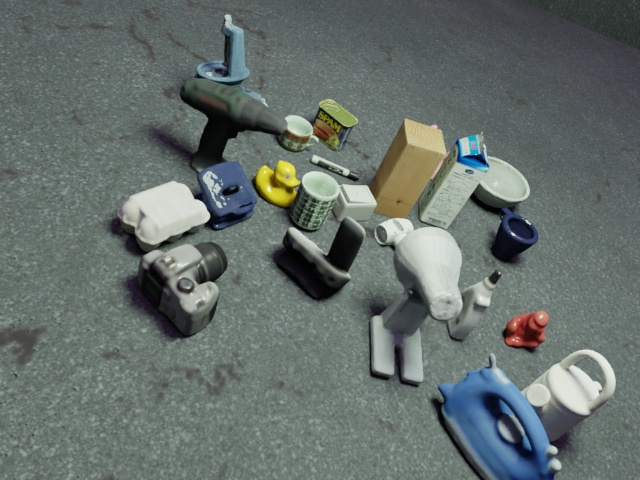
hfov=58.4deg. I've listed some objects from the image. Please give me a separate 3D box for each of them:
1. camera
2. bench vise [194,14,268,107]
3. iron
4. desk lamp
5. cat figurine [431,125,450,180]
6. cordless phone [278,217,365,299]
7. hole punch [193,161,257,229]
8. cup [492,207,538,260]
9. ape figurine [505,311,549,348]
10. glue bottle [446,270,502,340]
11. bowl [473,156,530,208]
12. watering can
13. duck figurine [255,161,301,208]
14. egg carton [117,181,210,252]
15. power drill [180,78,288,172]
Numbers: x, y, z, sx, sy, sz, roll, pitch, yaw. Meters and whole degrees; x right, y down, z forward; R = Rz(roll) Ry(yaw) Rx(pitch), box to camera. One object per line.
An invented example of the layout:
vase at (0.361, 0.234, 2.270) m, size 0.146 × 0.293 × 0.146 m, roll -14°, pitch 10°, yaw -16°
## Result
camera at (-0.210, 0.060, 0.955) m, size 0.143 × 0.100 × 0.137 m, roll 43°, pitch 45°, yaw 17°
bench vise at (-0.185, -0.379, 1.298) m, size 0.207 × 0.219 × 0.122 m, roll 30°, pitch 43°, yaw 3°
iron at (0.315, 0.316, 0.936) m, size 0.119 × 0.141 × 0.257 m, roll -13°, pitch 56°, yaw -34°
desk lamp at (0.177, 0.111, 1.011) m, size 0.118 × 0.213 × 0.203 m, roll 15°, pitch 44°, yaw -12°
cat figurine at (0.276, -0.235, 1.459) m, size 0.127 × 0.117 × 0.067 m, roll 34°, pitch 44°, yaw 8°
cordless phone at (0.010, 0.004, 1.053) m, size 0.147 × 0.185 × 0.094 m, roll 39°, pitch 44°, yaw 12°
hole punch at (-0.181, -0.089, 1.118) m, size 0.109 × 0.091 × 0.101 m, roll -27°, pitch 64°, yaw -41°
cup at (0.438, -0.009, 1.339) m, size 0.092 × 0.095 × 0.117 m, roll -4°, pitch 51°, yaw -28°
ape figurine at (0.426, 0.176, 1.160) m, size 0.077 × 0.092 × 0.076 m, roll 39°, pitch 45°, yaw 13°
glue bottle at (0.298, 0.115, 1.096) m, size 0.037 × 0.173 × 0.078 m, roll 13°, pitch 45°, yaw -14°
bowl at (0.450, -0.137, 1.482) m, size 0.168 × 0.074 × 0.167 m, roll 14°, pitch 45°, yaw -14°
watering can at (0.430, 0.269, 0.999) m, size 0.173 × 0.194 × 0.100 m, roll -23°, pitch 62°, yaw -39°
duck figurine at (-0.084, -0.130, 1.207) m, size 0.104 × 0.086 × 0.078 m, roll 40°, pitch 45°, yaw 13°
egg carton at (-0.283, -0.045, 1.042) m, size 0.107 × 0.069 × 0.151 m, roll 43°, pitch 46°, yaw 17°
power drill at (-0.184, -0.213, 1.149) m, size 0.229 × 0.208 × 0.076 m, roll 33°, pitch 43°, yaw 7°
